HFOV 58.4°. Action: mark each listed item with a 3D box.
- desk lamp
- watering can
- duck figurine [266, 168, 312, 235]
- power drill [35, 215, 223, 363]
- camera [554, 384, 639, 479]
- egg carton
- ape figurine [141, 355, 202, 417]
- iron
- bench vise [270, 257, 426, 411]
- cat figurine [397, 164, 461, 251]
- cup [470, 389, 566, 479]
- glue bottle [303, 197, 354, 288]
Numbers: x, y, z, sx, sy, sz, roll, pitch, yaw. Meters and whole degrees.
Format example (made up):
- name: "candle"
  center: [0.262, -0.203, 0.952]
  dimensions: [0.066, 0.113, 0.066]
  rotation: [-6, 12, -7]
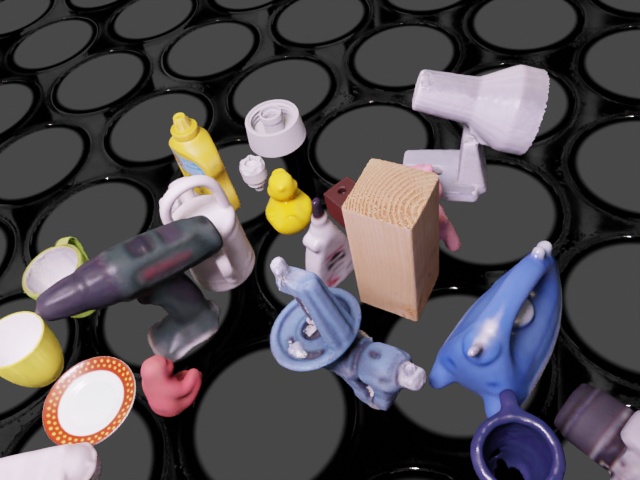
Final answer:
- name: "desk lamp"
  center: [0.215, -0.156, 0.837]
  dimensions: [0.203, 0.214, 0.118]
  rotation: [2, 54, 14]
- name: "watering can"
  center: [-0.171, -0.021, 0.826]
  dimensions: [0.172, 0.194, 0.101]
  rotation: [29, 64, 29]
- name: "duck figurine"
  center: [-0.055, -0.067, 0.907]
  dimensions: [0.077, 0.086, 0.104]
  rotation: [-16, 51, 0]
- name: "power drill"
  center: [-0.219, 0.074, 0.754]
  dimensions: [0.230, 0.209, 0.075]
  rotation: [-37, 54, -16]
- name: "camera"
  center: [0.336, 0.202, 0.609]
  dimensions: [0.143, 0.101, 0.136]
  rotation: [-41, 56, -19]
- name: "egg carton"
  center: [-0.339, 0.309, 0.688]
  dimensions: [0.150, 0.069, 0.107]
  rotation: [-14, 51, 1]
- name: "ape figurine"
  center: [-0.200, 0.182, 0.742]
  dimensions: [0.077, 0.092, 0.076]
  rotation: [16, 58, 23]
- name: "iron"
  center: [0.236, 0.081, 0.697]
  dimensions: [0.118, 0.142, 0.259]
  rotation: [26, 62, 28]
- name: "bench vise"
  center: [0.026, 0.100, 0.676]
  dimensions: [0.207, 0.220, 0.121]
  rotation: [6, 54, 16]
- name: "cat figurine"
  center: [0.156, -0.056, 0.833]
  dimensions: [0.067, 0.118, 0.127]
  rotation: [-20, 52, -3]
- name: "cup"
  center: [0.206, 0.231, 0.618]
  dimensions: [0.091, 0.095, 0.117]
  rotation: [-5, 52, 9]
- name: "glue bottle"
  center: [0.007, 0.003, 0.784]
  dimensions: [0.037, 0.173, 0.078]
  rotation: [32, 65, 31]
